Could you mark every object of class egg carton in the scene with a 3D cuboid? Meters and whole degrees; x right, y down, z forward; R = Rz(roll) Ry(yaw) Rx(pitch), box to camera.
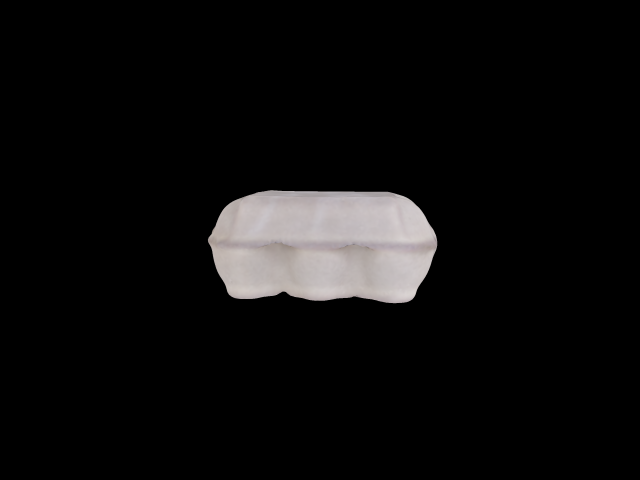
[{"bbox_3d":[0.004,0.001,0.400,0.150,0.069,0.107,1,7,5],"label":"egg carton"}]
